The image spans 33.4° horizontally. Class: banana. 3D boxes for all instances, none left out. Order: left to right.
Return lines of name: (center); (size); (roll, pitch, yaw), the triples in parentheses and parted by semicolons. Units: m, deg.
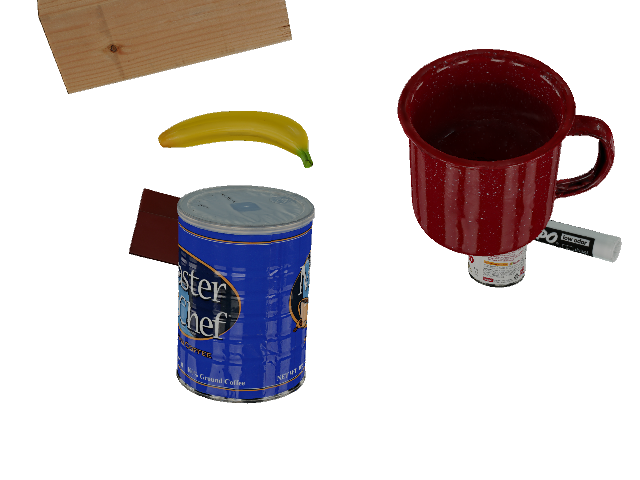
banana: (-0.096, -0.130, 1.294); (0.198, 0.037, 0.069); (8, 40, 15)

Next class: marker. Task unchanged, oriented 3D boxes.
marker: (0.165, -0.008, 0.803); (0.121, 0.020, 0.020); (17, 9, 30)

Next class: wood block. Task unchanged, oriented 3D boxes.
wood block: (-0.139, -0.213, 0.950); (0.206, 0.090, 0.091); (-14, -42, -3)

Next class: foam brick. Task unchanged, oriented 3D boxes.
foam brick: (-0.146, -0.010, 1.062); (0.078, 0.051, 0.053); (15, 26, -9)

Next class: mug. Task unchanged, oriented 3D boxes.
mug: (0.103, -0.046, 0.592); (0.117, 0.093, 0.081); (-2, -41, 5)

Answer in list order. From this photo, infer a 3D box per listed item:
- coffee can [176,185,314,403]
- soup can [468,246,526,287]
coffee can: (-0.059, 0.039, 0.818); (0.103, 0.140, 0.103); (3, 19, -1)
soup can: (0.204, -0.007, 1.213); (0.068, 0.102, 0.068); (-1, 32, 1)
